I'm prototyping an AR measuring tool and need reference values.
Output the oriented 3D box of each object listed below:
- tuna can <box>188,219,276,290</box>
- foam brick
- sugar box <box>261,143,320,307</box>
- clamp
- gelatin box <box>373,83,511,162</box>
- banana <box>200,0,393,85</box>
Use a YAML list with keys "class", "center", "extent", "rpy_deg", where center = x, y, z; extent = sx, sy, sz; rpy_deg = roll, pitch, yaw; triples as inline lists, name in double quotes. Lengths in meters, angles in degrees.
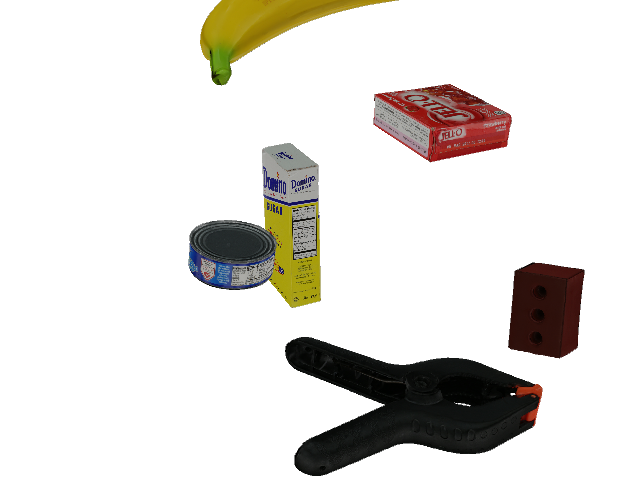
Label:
- class: "tuna can"
  center: [-0.087, 0.014, 1.049]
  extent: [0.086, 0.034, 0.086]
  rpy_deg: [6, 28, -3]
- class: "foam brick"
  center: [0.211, 0.064, 0.995]
  extent: [0.053, 0.078, 0.051]
  rpy_deg: [9, 14, 30]
- class: "sugar box"
  center: [-0.035, -0.019, 1.275]
  extent: [0.048, 0.176, 0.093]
  rpy_deg: [-13, 25, -19]
- class: "clamp"
  center: [0.057, 0.111, 0.682]
  extent: [0.171, 0.039, 0.120]
  rpy_deg: [4, 37, 3]
- class: "gelatin box"
  center: [0.094, -0.095, 0.839]
  extent: [0.073, 0.030, 0.089]
  rpy_deg: [-11, 29, -25]
- class: "banana"
  center: [0.001, -0.143, 0.641]
  extent: [0.197, 0.070, 0.037]
  rpy_deg: [-29, -29, -25]
